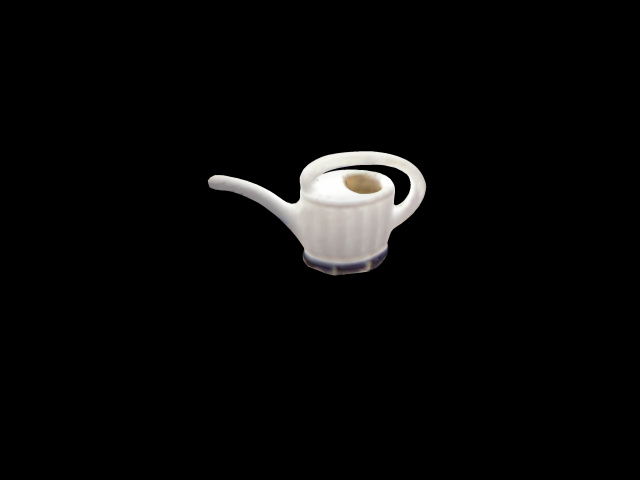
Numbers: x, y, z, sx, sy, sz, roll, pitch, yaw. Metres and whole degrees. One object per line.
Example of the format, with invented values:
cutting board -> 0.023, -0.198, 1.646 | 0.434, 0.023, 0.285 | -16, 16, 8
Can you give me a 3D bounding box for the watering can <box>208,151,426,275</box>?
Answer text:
watering can -> 0.003, -0.043, 0.850 | 0.348, 0.219, 0.106 | -6, 38, -7
